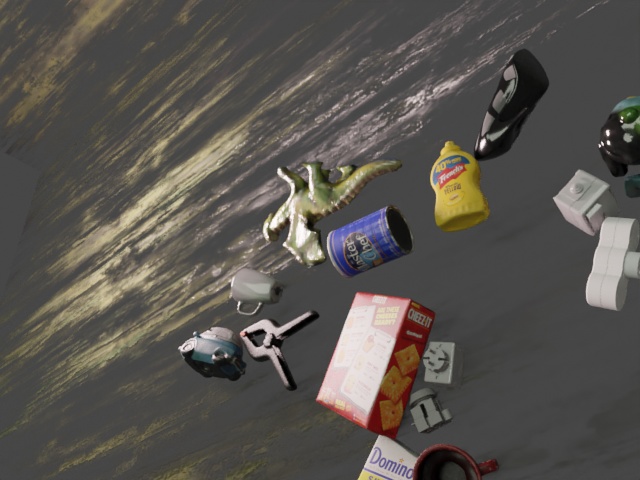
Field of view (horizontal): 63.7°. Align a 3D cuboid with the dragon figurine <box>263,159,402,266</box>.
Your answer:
[{"bbox_3d":[0.004,-0.059,1.182,0.410,0.122,0.244,1,81,45],"label":"dragon figurine"}]
